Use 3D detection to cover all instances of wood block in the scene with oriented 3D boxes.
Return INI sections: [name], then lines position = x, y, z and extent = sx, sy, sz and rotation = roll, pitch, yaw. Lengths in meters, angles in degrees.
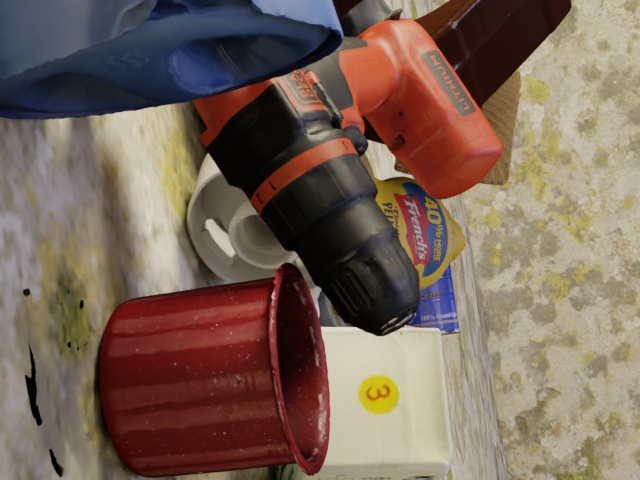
[wood block]
position = 0.119, -0.096, 0.917
extent = 0.206, 0.090, 0.091
rotation = -19, 117, -82

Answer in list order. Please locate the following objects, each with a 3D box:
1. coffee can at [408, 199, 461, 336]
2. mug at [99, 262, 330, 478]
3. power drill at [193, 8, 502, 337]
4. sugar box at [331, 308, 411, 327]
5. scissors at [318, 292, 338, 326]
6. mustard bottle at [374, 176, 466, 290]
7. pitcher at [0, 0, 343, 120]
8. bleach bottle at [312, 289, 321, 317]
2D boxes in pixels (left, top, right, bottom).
[coffee can]
position = 0.070, 0.023, 0.988
extent = 0.102, 0.103, 0.140
rotation = 17, 65, -77
[mug]
position = -0.044, 0.055, 0.485
extent = 0.117, 0.081, 0.093
rotation = -78, 156, -58
[power drill]
position = 0.022, -0.049, 0.531
extent = 0.184, 0.057, 0.187
rotation = 59, 30, 10
[sugar box]
position = 0.038, 0.107, 0.806
extent = 0.176, 0.048, 0.093
rotation = 22, 60, -57
[scissors]
position = -0.005, 0.001, 0.748
extent = 0.202, 0.016, 0.096
rotation = 56, 29, -1
[mustard bottle]
position = 0.059, -0.006, 0.876
extent = 0.191, 0.058, 0.096
rotation = 8, 72, -48
[pitcher]
position = -0.084, -0.169, 0.397
extent = 0.144, 0.149, 0.243
rotation = -9, 87, -63
[bleach bottle]
position = -0.035, -0.058, 0.663
extent = 0.102, 0.068, 0.251
rotation = -56, 139, -71
